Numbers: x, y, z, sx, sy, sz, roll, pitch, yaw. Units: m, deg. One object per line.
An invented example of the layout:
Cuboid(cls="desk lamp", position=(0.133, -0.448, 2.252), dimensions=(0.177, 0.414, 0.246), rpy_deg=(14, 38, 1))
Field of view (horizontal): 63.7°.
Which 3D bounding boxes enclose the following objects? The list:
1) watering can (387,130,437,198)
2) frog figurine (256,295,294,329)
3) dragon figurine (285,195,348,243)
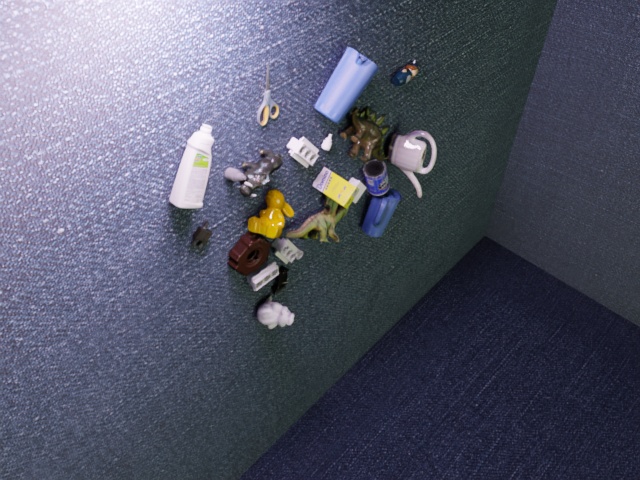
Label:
Cuboid(cls="watering can", position=(0.408, -0.355, 2.353), dimensions=(0.106, 0.225, 0.339), rpy_deg=(-52, 156, -44))
Cuboid(cls="frog figurine", position=(-0.194, 0.330, 2.221), dimensions=(0.123, 0.161, 0.135), rpy_deg=(-11, 129, -49))
Cuboid(cls="dragon figurine", position=(0.007, -0.109, 2.165), dimensions=(0.410, 0.123, 0.242), rpy_deg=(6, 98, -60))
